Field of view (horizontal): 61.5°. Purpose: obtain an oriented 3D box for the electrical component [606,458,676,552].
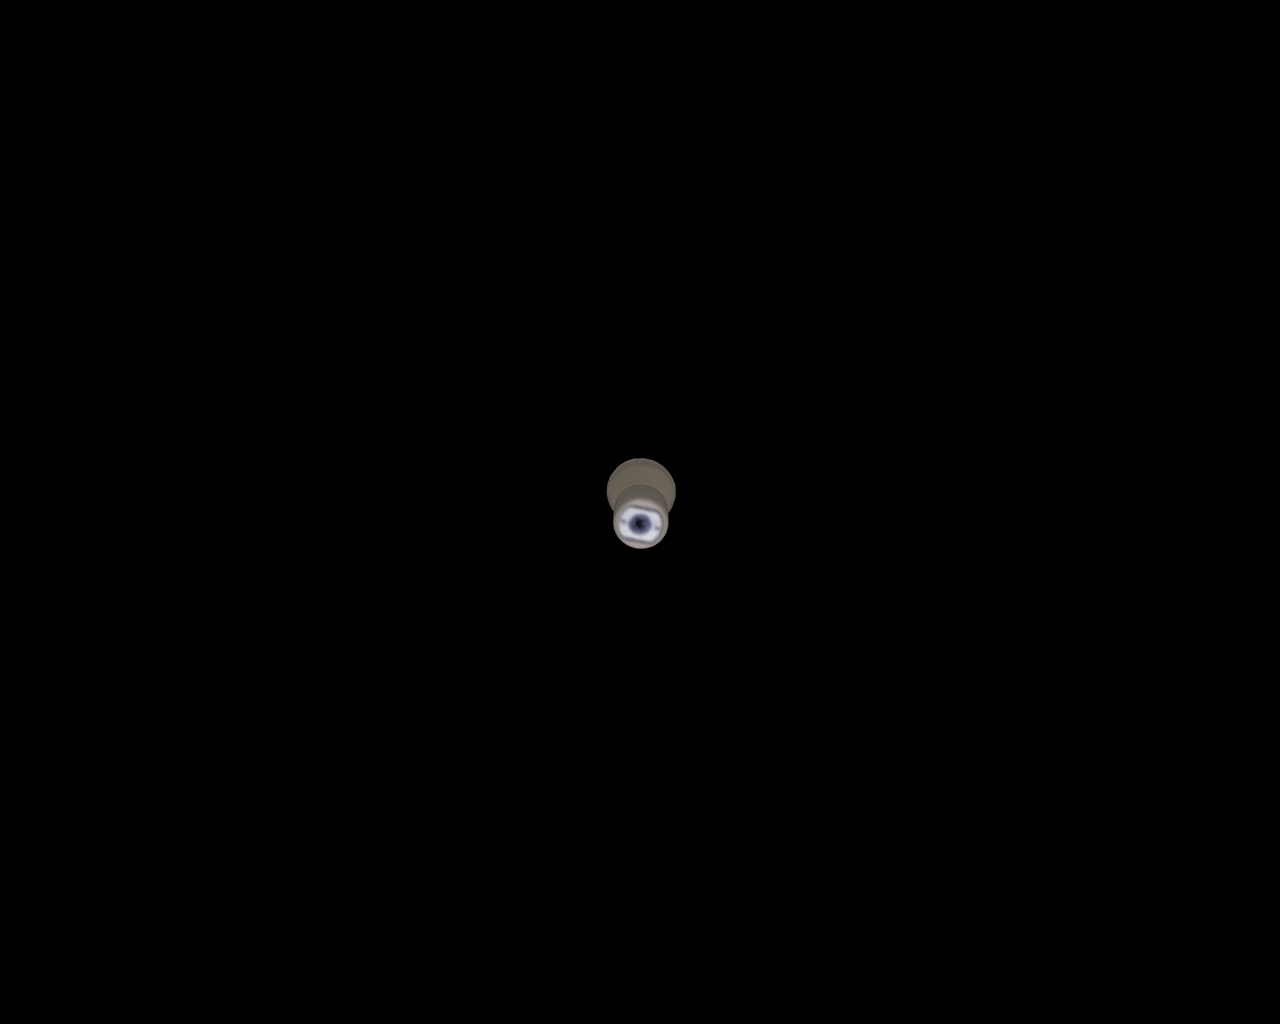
[{"bbox_3d":[0.001,-0.003,0.650,0.044,0.044,0.065,0,20,0],"label":"electrical component"}]
